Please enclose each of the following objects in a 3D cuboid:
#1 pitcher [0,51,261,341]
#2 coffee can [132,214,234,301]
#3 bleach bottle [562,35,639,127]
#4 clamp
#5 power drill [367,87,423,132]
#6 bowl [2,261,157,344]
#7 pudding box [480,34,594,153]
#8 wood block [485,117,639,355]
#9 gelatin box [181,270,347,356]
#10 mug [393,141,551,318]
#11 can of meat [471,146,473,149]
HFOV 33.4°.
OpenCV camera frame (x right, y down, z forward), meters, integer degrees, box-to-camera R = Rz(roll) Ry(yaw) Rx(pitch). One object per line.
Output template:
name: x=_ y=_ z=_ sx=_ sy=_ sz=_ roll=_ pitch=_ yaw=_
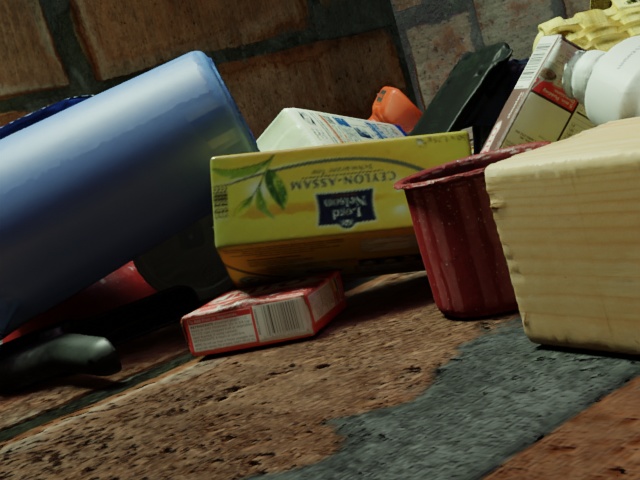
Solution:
pitcher: x=-0.170 y=-0.045 z=0.786 sx=0.243 sy=0.149 sz=0.145 roll=-28 pitch=3 yaw=0
coffee can: x=-0.097 y=-0.007 z=0.908 sx=0.103 sy=0.103 sz=0.140 roll=-15 pitch=2 yaw=5
bleach bottle: x=0.229 y=-0.062 z=0.508 sx=0.102 sy=0.068 sz=0.251 roll=-31 pitch=33 yaw=-28
clamp: x=-0.170 y=0.072 z=0.759 sx=0.172 sy=0.039 sz=0.120 roll=-11 pitch=8 yaw=35
power drill: x=0.032 y=-0.087 z=1.182 sx=0.188 sy=0.057 sz=0.184 roll=-44 pitch=10 yaw=5
bowl: x=-0.196 y=0.055 z=0.886 sx=0.162 sy=0.055 sz=0.162 roll=-15 pitch=8 yaw=2
pudding box: x=0.184 y=-0.085 z=0.801 sx=0.090 sy=0.113 sz=0.039 roll=27 pitch=4 yaw=-11
wood block: x=0.171 y=-0.006 z=0.428 sx=0.090 sy=0.091 sz=0.206 roll=-20 pitch=9 yaw=-26
gelatin box: x=-0.036 y=0.047 z=0.697 sx=0.089 sy=0.030 sz=0.073 roll=-12 pitch=6 yaw=20
mug: x=0.106 y=-0.007 z=0.605 sx=0.117 sy=0.081 sz=0.093 roll=-11 pitch=9 yaw=36
can of meat: x=0.180 y=-0.072 z=1.052 sx=0.084 sy=0.057 sz=0.101 roll=-12 pitch=8 yaw=41
